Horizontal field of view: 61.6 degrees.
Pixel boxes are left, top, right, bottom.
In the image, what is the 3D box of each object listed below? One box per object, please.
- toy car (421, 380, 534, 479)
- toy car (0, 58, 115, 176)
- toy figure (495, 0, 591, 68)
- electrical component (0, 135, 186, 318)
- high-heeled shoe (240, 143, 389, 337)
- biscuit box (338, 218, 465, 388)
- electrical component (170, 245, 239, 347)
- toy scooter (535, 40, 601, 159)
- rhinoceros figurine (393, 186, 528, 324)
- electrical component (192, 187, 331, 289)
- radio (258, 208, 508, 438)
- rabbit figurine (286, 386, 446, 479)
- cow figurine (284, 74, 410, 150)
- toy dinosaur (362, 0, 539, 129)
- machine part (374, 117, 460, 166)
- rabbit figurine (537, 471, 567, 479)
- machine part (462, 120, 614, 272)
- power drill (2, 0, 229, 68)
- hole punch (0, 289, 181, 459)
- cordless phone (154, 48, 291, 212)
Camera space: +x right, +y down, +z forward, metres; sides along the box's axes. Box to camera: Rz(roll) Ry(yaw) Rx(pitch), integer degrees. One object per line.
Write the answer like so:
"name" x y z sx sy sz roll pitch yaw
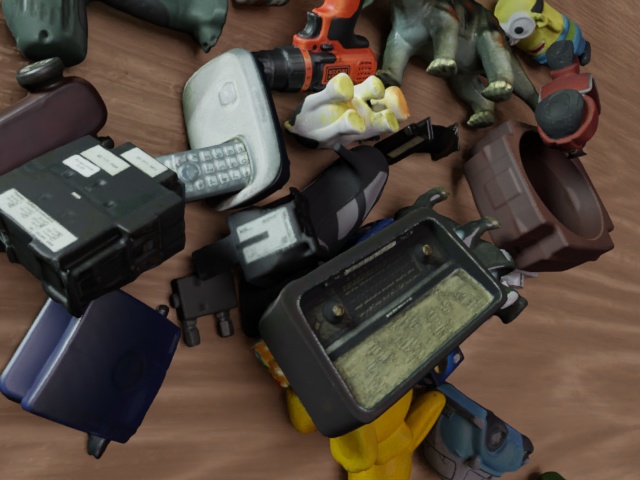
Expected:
"toy car" 0.178 0.248 0.656 0.161 0.109 0.103 40 85 -35
"toy car" -0.261 -0.066 0.428 0.202 0.053 0.089 -46 129 -28
"toy figure" 0.360 -0.338 0.873 0.180 0.082 0.089 16 55 -24
"electrical component" -0.171 -0.020 0.414 0.115 0.058 0.134 36 48 18
"high-heeled shoe" -0.001 -0.002 0.605 0.248 0.086 0.145 -61 156 -1
"biscuit box" 0.095 0.076 0.641 0.063 0.059 0.202 -35 102 -32
"electrical component" -0.115 0.053 0.526 0.063 0.021 0.094 -9 88 -34
"toy scooter" 0.357 -0.181 0.762 0.135 0.075 0.184 46 49 -40
"rhinoceros figurine" 0.171 0.021 0.656 0.190 0.073 0.112 40 60 7
"electrical component" -0.058 0.008 0.516 0.075 0.119 0.047 67 11 20
"radio" 0.063 0.065 0.510 0.229 0.073 0.131 -28 76 -38
"rabbit figurine" 0.055 0.206 0.582 0.162 0.122 0.173 -30 114 -43
"cow figurine" 0.037 -0.141 0.628 0.167 0.098 0.068 -19 90 -53
"toy dinosaur" 0.185 -0.276 0.729 0.404 0.131 0.192 13 76 -39
"machine part" 0.130 -0.126 0.692 0.139 0.084 0.039 -10 72 -44
"rabbit figurine" 0.339 0.424 0.713 0.121 0.159 0.170 -13 105 -44
"machine part" 0.306 -0.058 0.756 0.201 0.087 0.201 1 62 -37
"power drill" -0.189 -0.268 0.493 0.207 0.086 0.232 2 83 -38
"hole punch" -0.177 0.099 0.440 0.115 0.092 0.142 35 62 -29
"cordless phone" -0.130 -0.092 0.511 0.184 0.088 0.146 -14 79 -10
